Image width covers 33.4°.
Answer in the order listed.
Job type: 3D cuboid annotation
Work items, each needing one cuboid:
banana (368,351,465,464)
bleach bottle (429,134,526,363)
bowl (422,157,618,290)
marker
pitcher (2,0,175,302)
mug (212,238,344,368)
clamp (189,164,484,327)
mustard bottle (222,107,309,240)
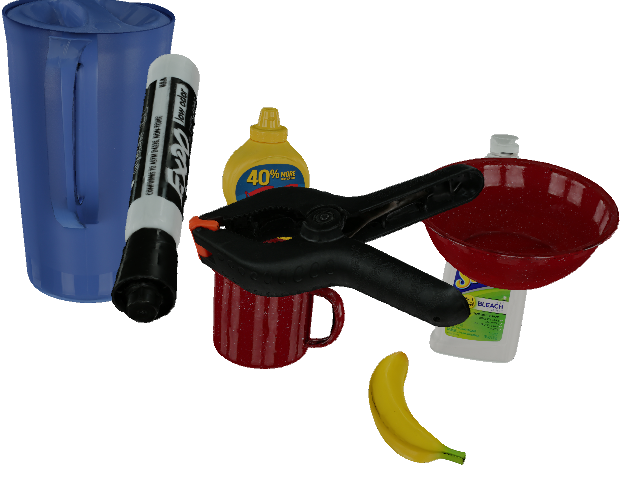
[{"bbox_3d":[0.084,0.174,1.105,0.069,0.037,0.198,10,24,-20],"label":"banana"},{"bbox_3d":[0.184,0.007,1.191,0.103,0.251,0.068,8,16,15],"label":"bleach bottle"},{"bbox_3d":[0.152,-0.007,0.853,0.162,0.055,0.162,1,31,-1],"label":"bowl"},{"bbox_3d":[-0.052,-0.020,0.348,0.020,0.020,0.121,0,43,-2],"label":"marker"},{"bbox_3d":[-0.191,-0.071,0.874,0.145,0.243,0.148,25,31,38],"label":"pitcher"},{"bbox_3d":[-0.036,0.055,0.879,0.117,0.081,0.093,12,25,15],"label":"mug"},{"bbox_3d":[0.010,0.006,0.594,0.171,0.039,0.120,-7,34,9],"label":"clamp"},{"bbox_3d":[-0.060,-0.050,1.172,0.096,0.192,0.058,-3,19,-19],"label":"mustard bottle"}]
